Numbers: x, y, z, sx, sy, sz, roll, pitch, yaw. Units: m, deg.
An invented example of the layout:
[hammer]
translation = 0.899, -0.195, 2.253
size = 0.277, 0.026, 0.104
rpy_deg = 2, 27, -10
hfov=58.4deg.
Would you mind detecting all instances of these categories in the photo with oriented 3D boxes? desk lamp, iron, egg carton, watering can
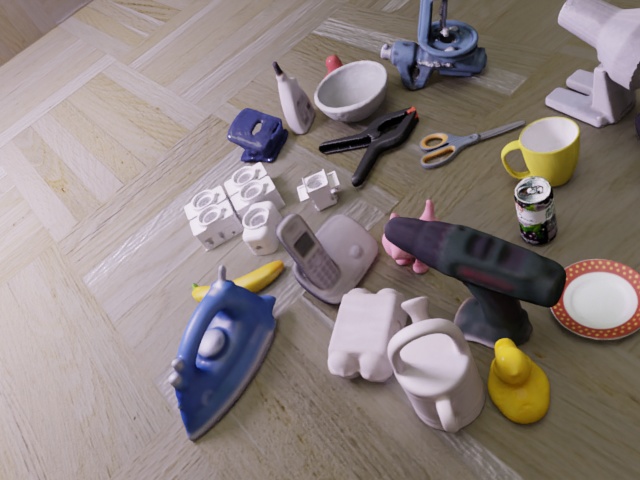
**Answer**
[desk lamp]
translation = 0.470, -0.294, 0.937
size = 0.118, 0.214, 0.202
rpy_deg = -40, 46, -10
[iron]
translation = -0.174, 0.172, 0.907
size = 0.118, 0.142, 0.258
rpy_deg = 5, 55, 30
[egg carton]
translation = 0.074, 0.141, 0.861
size = 0.107, 0.070, 0.150
rpy_deg = -2, 52, 25
[watering can]
translation = 0.141, 0.153, 0.730
size = 0.101, 0.195, 0.172
rpy_deg = -35, 45, -4

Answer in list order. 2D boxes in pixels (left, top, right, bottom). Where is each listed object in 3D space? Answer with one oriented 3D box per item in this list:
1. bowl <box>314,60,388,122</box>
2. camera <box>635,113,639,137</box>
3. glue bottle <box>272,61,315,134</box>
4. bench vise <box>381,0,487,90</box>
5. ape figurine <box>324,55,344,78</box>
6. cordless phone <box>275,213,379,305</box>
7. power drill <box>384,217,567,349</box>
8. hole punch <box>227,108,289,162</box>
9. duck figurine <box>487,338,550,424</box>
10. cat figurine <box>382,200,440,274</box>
[bowl]
translation = 0.076, -0.310, 1.245
size = 0.167, 0.075, 0.167
rpy_deg = -14, 47, 16
[camera]
translation = 0.568, -0.216, 0.902
size = 0.136, 0.101, 0.143
rpy_deg = -23, 46, 7
[glue bottle]
translation = -0.064, -0.318, 1.252
size = 0.037, 0.174, 0.078
rpy_deg = 4, 54, 29
[bench vise]
translation = 0.219, -0.410, 1.158
size = 0.207, 0.220, 0.121
rpy_deg = -17, 47, 13
[ape figurine]
translation = 0.042, -0.385, 1.314
size = 0.077, 0.092, 0.076
rpy_deg = -11, 48, 18
[cordless phone]
translation = 0.009, 0.003, 0.931
size = 0.093, 0.186, 0.148
rpy_deg = 19, 63, 37
[power drill]
translation = 0.209, 0.059, 0.766
size = 0.228, 0.209, 0.076
rpy_deg = 13, 59, 34
[hole punch]
translation = -0.137, -0.237, 1.277
size = 0.100, 0.091, 0.109
rpy_deg = 4, 54, 29
[duck figurine]
translation = 0.250, 0.175, 0.733
size = 0.077, 0.086, 0.104
rpy_deg = -18, 46, 11
[cat figurine]
translation = 0.149, -0.008, 0.919
size = 0.067, 0.118, 0.128
rpy_deg = 28, 68, 40
